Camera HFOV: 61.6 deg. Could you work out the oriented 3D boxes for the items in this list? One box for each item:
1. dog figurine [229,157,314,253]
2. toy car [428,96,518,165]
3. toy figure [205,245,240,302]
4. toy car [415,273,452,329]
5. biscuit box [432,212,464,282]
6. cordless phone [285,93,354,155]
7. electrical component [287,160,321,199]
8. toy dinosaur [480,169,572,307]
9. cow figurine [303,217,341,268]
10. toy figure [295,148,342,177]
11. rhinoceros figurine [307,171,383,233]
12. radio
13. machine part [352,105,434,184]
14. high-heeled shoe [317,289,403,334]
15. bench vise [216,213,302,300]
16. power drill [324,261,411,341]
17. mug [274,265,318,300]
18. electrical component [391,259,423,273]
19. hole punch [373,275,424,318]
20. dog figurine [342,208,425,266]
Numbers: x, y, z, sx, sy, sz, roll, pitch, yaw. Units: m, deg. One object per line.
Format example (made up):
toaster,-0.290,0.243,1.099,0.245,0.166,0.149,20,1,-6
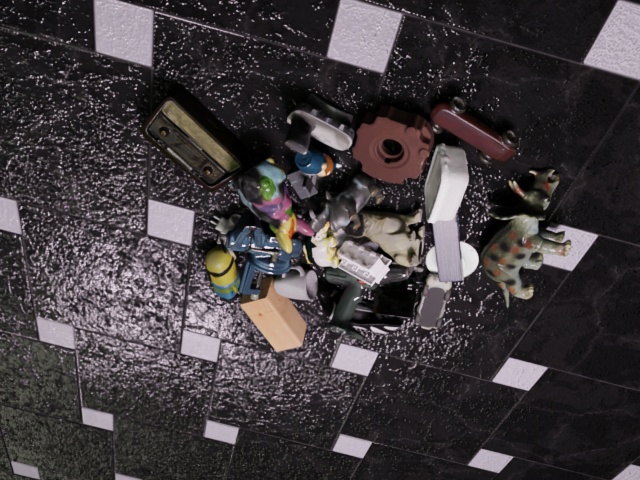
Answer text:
dog figurine,-0.099,-0.076,1.242,0.108,0.192,0.219,-40,103,-13
toy car,0.323,-0.230,1.130,0.202,0.053,0.089,26,144,-13
toy figure,-0.262,0.097,1.466,0.082,0.089,0.179,0,126,1
toy car,0.305,0.170,1.452,0.074,0.056,0.201,11,134,8
biscuit box,0.309,0.003,1.300,0.063,0.059,0.202,-5,120,14
cordless phone,-0.002,-0.214,1.113,0.146,0.184,0.088,27,123,-11
electrical component,-0.037,-0.133,1.226,0.048,0.119,0.074,-19,126,22
toy dinosaur,0.455,0.024,1.279,0.192,0.131,0.404,23,134,6
cow figurine,-0.003,-0.006,1.358,0.098,0.068,0.167,0,128,17
toy figure,-0.006,-0.169,1.182,0.058,0.154,0.064,-38,75,18
rhinoceros figurine,0.055,-0.083,1.238,0.190,0.112,0.073,-42,158,6
radio,-0.283,-0.223,1.222,0.131,0.073,0.229,-33,117,30
machine part,0.155,-0.201,1.158,0.180,0.056,0.179,14,138,13
high-heeled shoe,0.113,0.194,1.472,0.145,0.086,0.248,-11,146,41
bench vise,-0.167,0.055,1.376,0.223,0.129,0.240,0,125,-29
power drill,0.102,0.146,1.361,0.232,0.207,0.086,9,172,35
mug,-0.074,0.114,1.456,0.107,0.081,0.109,-3,134,24
electrical component,0.227,0.055,1.394,0.094,0.021,0.063,15,129,-2
hole punch,0.201,0.142,1.437,0.142,0.092,0.115,9,93,10
dog figurine,0.153,-0.007,1.323,0.191,0.121,0.172,6,128,23
